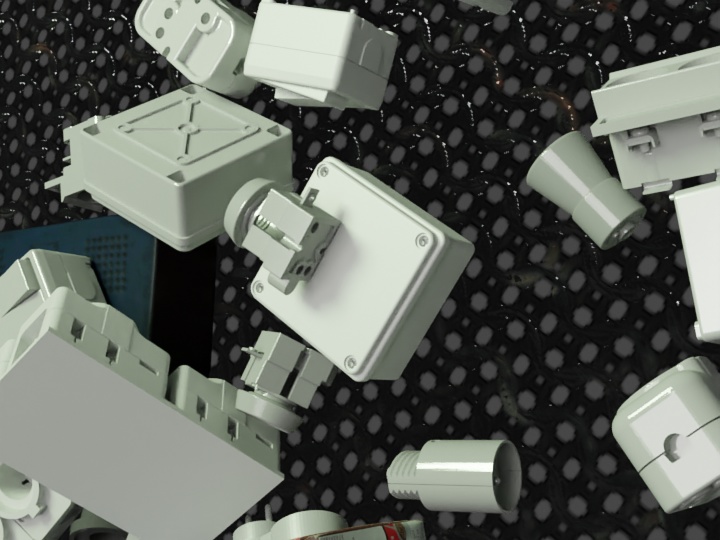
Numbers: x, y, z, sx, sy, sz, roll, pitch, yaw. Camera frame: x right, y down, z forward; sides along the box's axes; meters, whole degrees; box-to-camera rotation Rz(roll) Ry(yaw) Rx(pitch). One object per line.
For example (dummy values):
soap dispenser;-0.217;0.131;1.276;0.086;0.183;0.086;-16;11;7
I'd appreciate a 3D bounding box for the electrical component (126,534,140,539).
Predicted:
electrical component;-0.143;0.219;0.772;0.055;0.048;0.066;26;98;39

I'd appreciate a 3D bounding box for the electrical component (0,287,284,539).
electrical component;-0.155;0.104;0.718;0.105;0.186;0.060;-42;26;21

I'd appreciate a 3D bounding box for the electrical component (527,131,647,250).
electrical component;0.136;-0.044;0.632;0.044;0.044;0.065;-48;67;18

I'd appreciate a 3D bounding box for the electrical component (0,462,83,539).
electrical component;-0.282;0.190;0.837;0.089;0.062;0.150;43;108;8

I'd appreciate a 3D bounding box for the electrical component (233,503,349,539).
electrical component;-0.067;0.194;0.724;0.138;0.052;0.073;-33;43;24

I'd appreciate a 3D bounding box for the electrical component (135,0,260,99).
electrical component;-0.111;-0.171;0.792;0.095;0.059;0.053;43;106;29

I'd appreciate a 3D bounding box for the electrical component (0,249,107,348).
electrical component;-0.231;0.037;0.754;0.096;0.061;0.061;-37;66;23

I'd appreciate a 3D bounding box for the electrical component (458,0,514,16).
electrical component;0.057;-0.207;0.692;0.089;0.056;0.050;29;100;31

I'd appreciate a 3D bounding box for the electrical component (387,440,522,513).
electrical component;0.054;0.126;0.660;0.081;0.043;0.043;-6;81;32

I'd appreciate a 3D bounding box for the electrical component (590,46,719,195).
electrical component;0.197;-0.086;0.581;0.121;0.079;0.063;-10;108;31

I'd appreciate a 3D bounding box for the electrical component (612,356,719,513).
electrical component;0.174;0.084;0.559;0.054;0.095;0.059;-41;65;21

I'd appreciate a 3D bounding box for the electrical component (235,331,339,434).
electrical component;-0.053;0.076;0.717;0.048;0.066;0.055;-1;62;66

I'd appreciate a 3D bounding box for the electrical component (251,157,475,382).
electrical component;0.000;0.000;0.702;0.109;0.056;0.108;37;103;30

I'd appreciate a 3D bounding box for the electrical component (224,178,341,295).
electrical component;-0.051;-0.027;0.676;0.055;0.048;0.066;34;102;23

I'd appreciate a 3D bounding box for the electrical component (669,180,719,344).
electrical component;0.210;0.001;0.567;0.061;0.062;0.096;-14;76;30

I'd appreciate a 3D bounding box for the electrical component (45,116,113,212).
electrical component;-0.207;-0.085;0.852;0.081;0.042;0.063;-15;75;29

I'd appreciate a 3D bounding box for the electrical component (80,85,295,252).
electrical component;-0.120;-0.075;0.752;0.109;0.109;0.056;29;133;31

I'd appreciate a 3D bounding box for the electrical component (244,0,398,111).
electrical component;-0.033;-0.144;0.738;0.096;0.062;0.061;16;93;32
